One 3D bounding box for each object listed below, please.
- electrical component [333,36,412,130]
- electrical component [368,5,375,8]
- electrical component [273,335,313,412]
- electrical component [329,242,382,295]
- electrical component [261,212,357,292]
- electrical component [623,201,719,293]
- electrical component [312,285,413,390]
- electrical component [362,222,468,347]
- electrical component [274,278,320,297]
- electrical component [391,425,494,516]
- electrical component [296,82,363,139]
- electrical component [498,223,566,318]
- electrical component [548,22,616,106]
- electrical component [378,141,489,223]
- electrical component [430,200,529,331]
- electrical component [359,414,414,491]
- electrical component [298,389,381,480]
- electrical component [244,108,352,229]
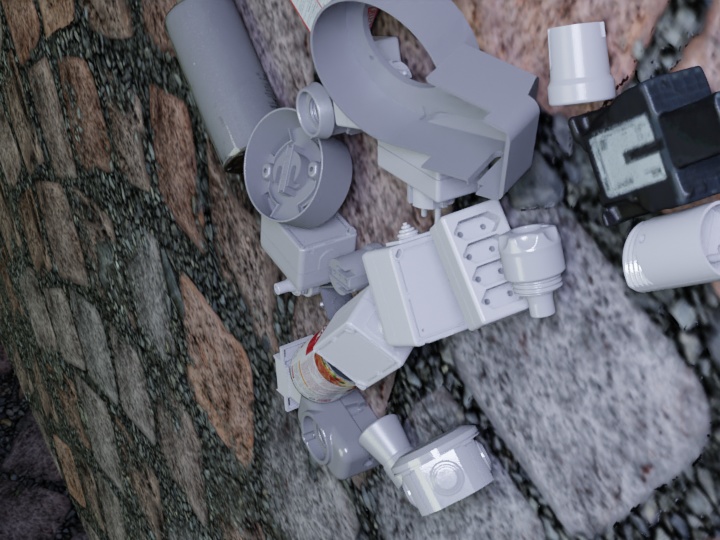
[{"bbox_3d":[0.016,-0.147,0.847,0.077,0.047,0.065,20,123,55],"label":"electrical component"},{"bbox_3d":[0.018,-0.232,0.776,0.096,0.061,0.061,-30,79,63],"label":"electrical component"},{"bbox_3d":[-0.058,0.116,1.152,0.064,0.042,0.081,34,135,49],"label":"electrical component"},{"bbox_3d":[0.000,0.000,0.967,0.040,0.046,0.040,40,139,47],"label":"electrical component"},{"bbox_3d":[-0.054,-0.031,1.032,0.096,0.062,0.061,48,145,39],"label":"electrical component"},{"bbox_3d":[0.182,-0.012,0.619,0.081,0.043,0.043,-17,91,63],"label":"electrical component"},{"bbox_3d":[0.013,0.054,0.946,0.062,0.061,0.096,38,148,-7],"label":"electrical component"},{"bbox_3d":[0.045,0.009,0.870,0.061,0.062,0.096,-9,98,63],"label":"electrical component"},{"bbox_3d":[-0.055,0.010,1.060,0.035,0.061,0.035,40,139,47],"label":"electrical component"},{"bbox_3d":[0.070,0.166,0.900,0.051,0.080,0.080,63,152,7],"label":"electrical component"},{"bbox_3d":[-0.020,-0.138,0.911,0.048,0.055,0.066,63,151,18],"label":"electrical component"},{"bbox_3d":[0.121,0.001,0.743,0.043,0.043,0.062,9,115,61],"label":"electrical component"},{"bbox_3d":[0.133,-0.124,0.651,0.040,0.040,0.046,8,108,61],"label":"electrical component"},{"bbox_3d":[0.055,-0.071,0.821,0.083,0.047,0.075,38,138,48],"label":"electrical component"},{"bbox_3d":[0.087,0.000,0.804,0.075,0.047,0.083,131,119,-75],"label":"electrical component"},{"bbox_3d":[0.034,0.174,1.015,0.065,0.044,0.044,53,148,25],"label":"electrical component"},{"bbox_3d":[-0.021,0.161,1.089,0.095,0.059,0.053,53,147,33],"label":"electrical component"},{"bbox_3d":[-0.057,-0.089,0.969,0.099,0.064,0.099,-14,67,37],"label":"electrical component"}]
